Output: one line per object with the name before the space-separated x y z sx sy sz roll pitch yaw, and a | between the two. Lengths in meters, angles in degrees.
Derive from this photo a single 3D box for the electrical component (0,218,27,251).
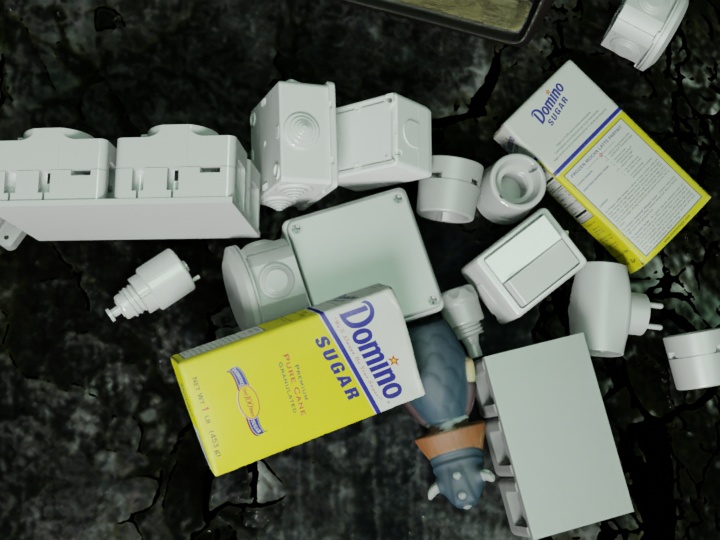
electrical component | -0.307 -0.051 0.860 0.078 0.057 0.058 34 77 -2

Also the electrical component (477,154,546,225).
electrical component | 0.131 -0.071 0.937 0.055 0.047 0.055 2 80 -9

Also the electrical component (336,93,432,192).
electrical component | 0.010 -0.104 0.909 0.061 0.096 0.061 13 73 -50

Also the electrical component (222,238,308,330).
electrical component | -0.078 0.015 0.873 0.051 0.080 0.080 -17 83 -16

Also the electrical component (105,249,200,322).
electrical component | -0.171 0.016 0.877 0.078 0.040 0.040 -34 86 -13

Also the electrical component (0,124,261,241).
electrical component | -0.178 -0.065 0.836 0.186 0.105 0.060 -1 78 6

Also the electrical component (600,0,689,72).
electrical component | 0.257 -0.224 0.969 0.051 0.080 0.080 28 77 3

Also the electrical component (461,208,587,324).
electrical component | 0.146 -0.007 0.920 0.096 0.061 0.061 -37 87 -13

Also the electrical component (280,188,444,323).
electrical component | 0.000 0.000 0.898 0.109 0.056 0.108 -17 83 -11

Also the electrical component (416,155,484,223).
electrical component | 0.076 -0.068 0.925 0.055 0.055 0.047 9 82 -7

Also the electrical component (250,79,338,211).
electrical component | -0.057 -0.102 0.888 0.048 0.100 0.099 2 79 -22

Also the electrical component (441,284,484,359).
electrical component | 0.090 0.045 0.916 0.035 0.035 0.061 -17 85 -11

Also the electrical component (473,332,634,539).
electrical component | 0.155 0.137 0.895 0.089 0.061 0.150 -13 82 -11

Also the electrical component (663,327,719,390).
electrical component | 0.295 0.077 0.932 0.055 0.055 0.047 -9 85 -10

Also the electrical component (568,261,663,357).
electrical component | 0.225 0.036 0.933 0.079 0.044 0.077 7 79 -8
